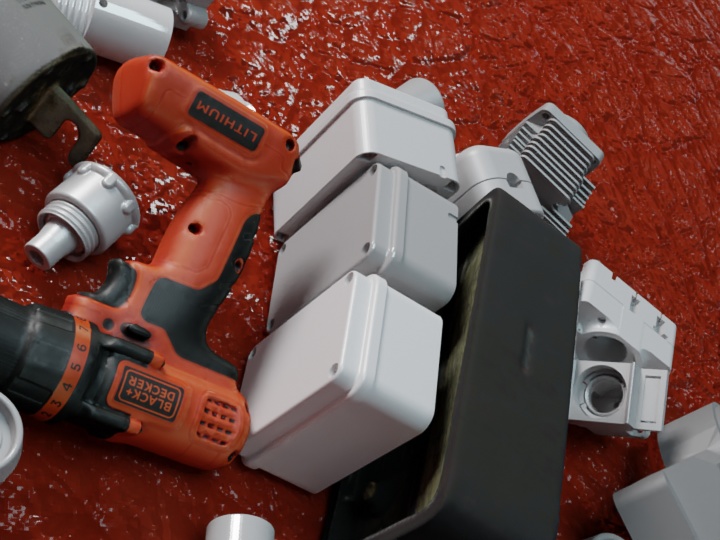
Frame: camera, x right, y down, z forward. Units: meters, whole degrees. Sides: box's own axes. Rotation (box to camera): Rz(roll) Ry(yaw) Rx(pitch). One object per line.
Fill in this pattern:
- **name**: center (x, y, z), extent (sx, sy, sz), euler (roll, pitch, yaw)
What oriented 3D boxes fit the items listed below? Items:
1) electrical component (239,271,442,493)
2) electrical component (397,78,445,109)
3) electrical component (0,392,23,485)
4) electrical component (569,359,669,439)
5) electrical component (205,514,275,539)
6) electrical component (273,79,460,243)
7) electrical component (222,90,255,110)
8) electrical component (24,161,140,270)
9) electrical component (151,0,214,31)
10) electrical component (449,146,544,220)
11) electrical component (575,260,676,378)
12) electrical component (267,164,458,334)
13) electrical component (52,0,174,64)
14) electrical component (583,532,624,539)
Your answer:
- **electrical component**: center (-0.015, 0.061, 0.578), extent (0.057, 0.113, 0.078), euler (31, 45, -23)
- **electrical component**: center (0.026, -0.113, 0.792), extent (0.065, 0.044, 0.044), euler (-26, 78, -42)
- **electrical component**: center (-0.178, 0.080, 0.472), extent (0.048, 0.055, 0.066), euler (-1, 61, -40)
- **electrical component**: center (0.173, 0.090, 0.741), extent (0.064, 0.081, 0.042), euler (34, 63, -54)
- **electrical component**: center (-0.061, 0.154, 0.527), extent (0.044, 0.044, 0.065), euler (24, 43, -25)
- **electrical component**: center (0.001, -0.060, 0.679), extent (0.078, 0.113, 0.057), euler (16, 54, -31)
- **electrical component**: center (-0.085, -0.092, 0.684), extent (0.062, 0.048, 0.048), euler (2, 59, -47)
- **electrical component**: center (-0.153, -0.025, 0.579), extent (0.048, 0.048, 0.062), euler (44, 52, -5)
- **electrical component**: center (-0.133, -0.194, 0.716), extent (0.055, 0.048, 0.066), euler (7, 56, -45)
- **electrical component**: center (0.072, -0.041, 0.736), extent (0.054, 0.095, 0.059), euler (2, 59, -38)
- **electrical component**: center (0.185, 0.047, 0.798), extent (0.089, 0.050, 0.055), euler (38, 43, -12)
- **electrical component**: center (0.000, 0.000, 0.634), extent (0.057, 0.113, 0.078), euler (28, 46, -25)
- **electrical component**: center (-0.162, -0.155, 0.665), extent (0.081, 0.043, 0.043), euler (15, 52, -31)
- **electrical component**: center (0.143, 0.192, 0.660), extent (0.055, 0.047, 0.055), euler (21, 49, -27)
